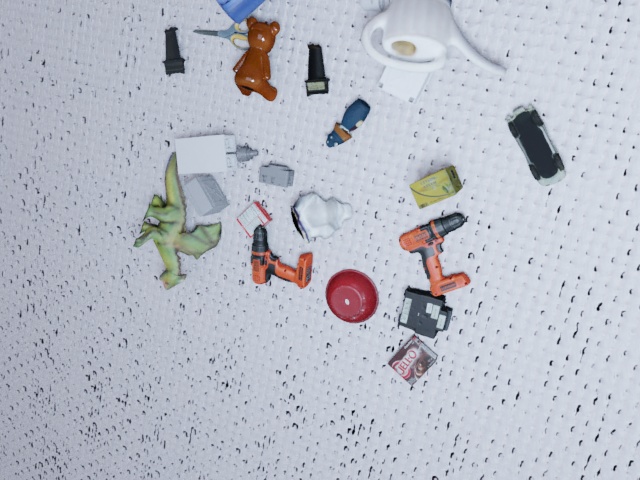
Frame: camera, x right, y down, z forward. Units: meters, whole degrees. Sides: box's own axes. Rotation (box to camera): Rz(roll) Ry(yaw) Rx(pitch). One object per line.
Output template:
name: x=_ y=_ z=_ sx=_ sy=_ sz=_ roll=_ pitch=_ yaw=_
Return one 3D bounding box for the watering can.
watering can: x=0.274 y=-0.495 z=1.234 sx=0.348 sy=0.102 sz=0.227 roll=9 pitch=74 yaw=3

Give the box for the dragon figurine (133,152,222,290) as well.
dragon figurine: x=-0.420 y=-0.049 z=1.586 sx=0.242 sy=0.121 sz=0.413 roll=22 pitch=81 yaw=-11

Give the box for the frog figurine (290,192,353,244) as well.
frog figurine: x=0.004 y=-0.072 z=1.440 sx=0.160 sy=0.121 sz=0.138 roll=-24 pitch=80 yaw=-13
